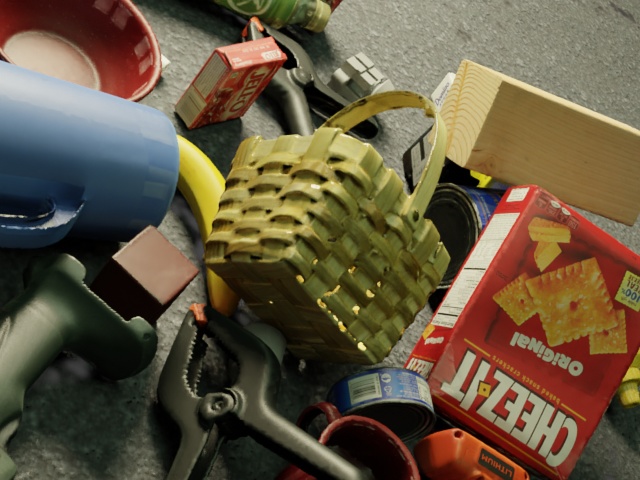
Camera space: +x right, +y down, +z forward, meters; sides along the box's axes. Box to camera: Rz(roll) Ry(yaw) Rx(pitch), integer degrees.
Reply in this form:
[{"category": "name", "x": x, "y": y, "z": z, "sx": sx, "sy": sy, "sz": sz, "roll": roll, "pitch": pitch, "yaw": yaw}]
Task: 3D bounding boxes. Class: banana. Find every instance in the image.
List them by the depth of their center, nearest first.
[{"category": "banana", "x": -0.104, "y": -0.025, "z": 0.907, "sx": 0.069, "sy": 0.037, "sz": 0.198, "roll": -25, "pitch": 70, "yaw": -23}]

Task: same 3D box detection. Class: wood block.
[{"category": "wood block", "x": 0.224, "y": -0.094, "z": 1.046, "sx": 0.205, "sy": 0.091, "sz": 0.090, "roll": 17, "pitch": 15, "yaw": -24}]

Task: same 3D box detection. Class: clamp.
[{"category": "clamp", "x": -0.075, "y": 0.135, "z": 0.766, "sx": 0.164, "sy": 0.036, "sz": 0.210, "roll": -25, "pitch": 48, "yaw": -4}, {"category": "clamp", "x": -0.026, "y": -0.146, "z": 1.063, "sx": 0.171, "sy": 0.039, "sz": 0.120, "roll": 44, "pitch": 35, "yaw": 3}]

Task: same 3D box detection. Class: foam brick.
[{"category": "foam brick", "x": -0.137, "y": 0.037, "z": 0.796, "sx": 0.053, "sy": 0.078, "sz": 0.051, "roll": 45, "pitch": 43, "yaw": -1}]

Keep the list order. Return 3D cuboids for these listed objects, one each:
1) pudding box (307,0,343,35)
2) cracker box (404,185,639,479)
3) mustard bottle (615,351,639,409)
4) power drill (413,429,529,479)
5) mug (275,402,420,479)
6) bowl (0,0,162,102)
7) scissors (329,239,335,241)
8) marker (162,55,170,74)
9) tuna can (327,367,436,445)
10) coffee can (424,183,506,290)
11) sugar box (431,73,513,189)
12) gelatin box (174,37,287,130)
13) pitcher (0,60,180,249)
[{"category": "pudding box", "x": -0.021, "y": -0.290, "z": 1.143, "sx": 0.113, "sy": 0.090, "sz": 0.039, "roll": 39, "pitch": 40, "yaw": -6}, {"category": "cracker box", "x": 0.192, "y": 0.082, "z": 0.947, "sx": 0.164, "sy": 0.072, "sz": 0.213, "roll": 34, "pitch": 80, "yaw": -12}, {"category": "mustard bottle", "x": 0.290, "y": 0.086, "z": 1.117, "sx": 0.096, "sy": 0.058, "sz": 0.192, "roll": 9, "pitch": 52, "yaw": -38}, {"category": "power drill", "x": 0.108, "y": 0.246, "z": 0.827, "sx": 0.184, "sy": 0.057, "sz": 0.187, "roll": 37, "pitch": 42, "yaw": -30}, {"category": "mug", "x": 0.011, "y": 0.179, "z": 0.797, "sx": 0.093, "sy": 0.082, "sz": 0.117, "roll": -4, "pitch": 61, "yaw": -41}, {"category": "bowl", "x": -0.218, "y": -0.160, "z": 0.905, "sx": 0.162, "sy": 0.055, "sz": 0.162, "roll": 21, "pitch": 47, "yaw": -25}, {"category": "scissors", "x": -0.006, "y": 0.001, "z": 0.978, "sx": 0.096, "sy": 0.016, "sz": 0.201, "roll": 44, "pitch": 47, "yaw": -8}, {"category": "marker", "x": -0.189, "y": -0.199, "z": 0.988, "sx": 0.121, "sy": 0.020, "sz": 0.020, "roll": 43, "pitch": 41, "yaw": -3}, {"category": "tuna can", "x": 0.048, "y": 0.136, "z": 0.860, "sx": 0.086, "sy": 0.086, "sz": 0.034, "roll": 16, "pitch": 48, "yaw": -29}, {"category": "coffee can", "x": 0.170, "y": -0.001, "z": 1.055, "sx": 0.140, "sy": 0.103, "sz": 0.103, "roll": 3, "pitch": 56, "yaw": -37}, {"category": "sugar box", "x": 0.190, "y": -0.105, "z": 1.182, "sx": 0.093, "sy": 0.048, "sz": 0.176, "roll": 16, "pitch": 37, "yaw": -30}, {"category": "gelatin box", "x": -0.081, "y": -0.143, "z": 0.976, "sx": 0.073, "sy": 0.089, "sz": 0.030, "roll": -22, "pitch": 73, "yaw": -47}, {"category": "pitcher", "x": -0.225, "y": -0.059, "z": 0.766, "sx": 0.242, "sy": 0.145, "sz": 0.149, "roll": 10, "pitch": 79, "yaw": -37}]
